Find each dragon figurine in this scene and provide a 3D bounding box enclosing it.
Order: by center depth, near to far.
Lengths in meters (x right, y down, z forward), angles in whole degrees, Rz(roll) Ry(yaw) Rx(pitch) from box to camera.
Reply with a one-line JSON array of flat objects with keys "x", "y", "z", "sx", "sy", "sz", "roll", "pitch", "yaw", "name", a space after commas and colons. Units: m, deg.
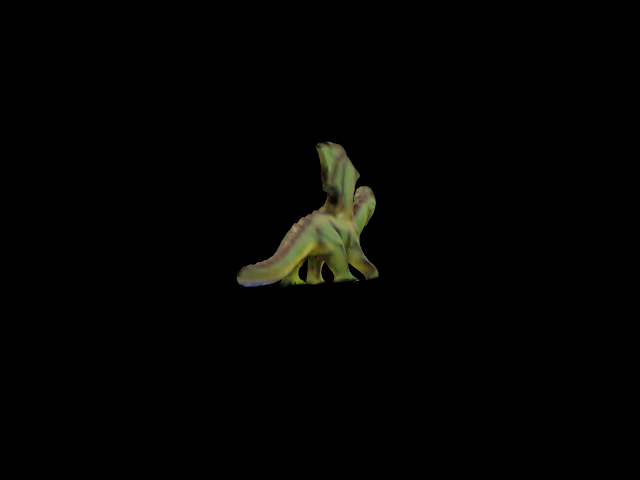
[{"x": 0.003, "y": -0.043, "z": 0.850, "sx": 0.122, "sy": 0.244, "sz": 0.409, "roll": -3, "pitch": -6, "yaw": 28, "name": "dragon figurine"}]
